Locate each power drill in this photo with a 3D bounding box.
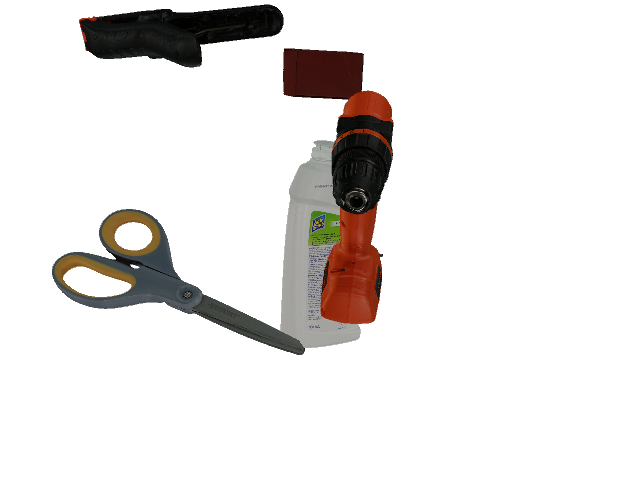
[{"bbox_3d":[0.034,-0.020,0.960,0.057,0.188,0.184,8,32,4],"label":"power drill"}]

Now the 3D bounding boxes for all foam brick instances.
[{"bbox_3d":[0.002,-0.181,1.160,0.078,0.051,0.053,0,11,-16],"label":"foam brick"}]

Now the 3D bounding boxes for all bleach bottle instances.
[{"bbox_3d":[0.006,0.003,1.310,0.102,0.251,0.068,-7,20,-31],"label":"bleach bottle"}]

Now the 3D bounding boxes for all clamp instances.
[{"bbox_3d":[-0.117,-0.167,0.851,0.172,0.039,0.120,15,25,39],"label":"clamp"}]

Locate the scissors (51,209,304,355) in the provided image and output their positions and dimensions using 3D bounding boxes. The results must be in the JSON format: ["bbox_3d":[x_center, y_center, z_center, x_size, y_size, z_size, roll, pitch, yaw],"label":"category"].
[{"bbox_3d":[-0.096,0.025,0.772,0.202,0.096,0.016,9,-36,14],"label":"scissors"}]
